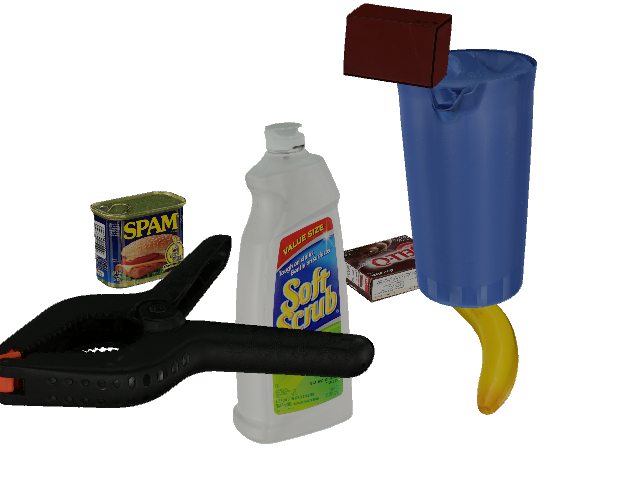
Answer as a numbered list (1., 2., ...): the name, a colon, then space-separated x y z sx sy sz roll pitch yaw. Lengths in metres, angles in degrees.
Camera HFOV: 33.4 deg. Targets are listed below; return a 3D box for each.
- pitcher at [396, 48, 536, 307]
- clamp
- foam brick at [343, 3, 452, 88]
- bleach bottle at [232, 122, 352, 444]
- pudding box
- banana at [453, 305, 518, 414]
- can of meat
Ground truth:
1. pitcher: 0.149 -0.066 1.061 0.149 0.243 0.145 -14 25 -21
2. clamp: -0.096 0.050 0.625 0.209 0.036 0.165 -10 29 -30
3. foam brick: 0.063 -0.160 0.874 0.078 0.051 0.053 12 26 17
4. bleach bottle: -0.029 0.032 0.866 0.102 0.251 0.068 -11 17 -26
5. pudding box: 0.088 0.035 1.360 0.113 0.039 0.090 -16 27 -25
6. banana: 0.175 0.109 1.138 0.069 0.037 0.198 -24 34 4
7. can of meat: -0.197 -0.001 1.164 0.101 0.084 0.058 -14 25 -39
